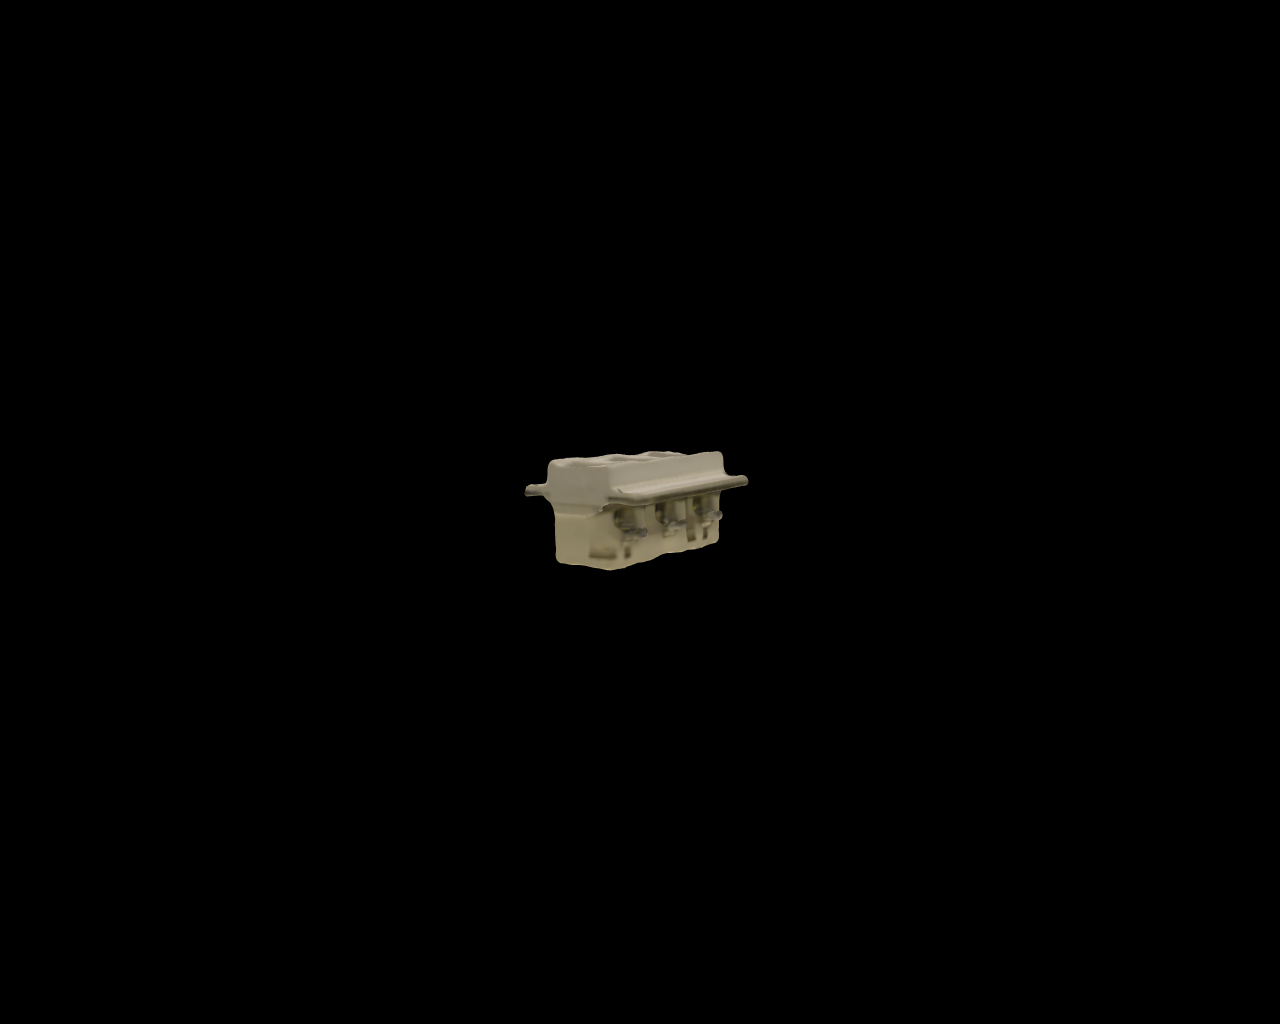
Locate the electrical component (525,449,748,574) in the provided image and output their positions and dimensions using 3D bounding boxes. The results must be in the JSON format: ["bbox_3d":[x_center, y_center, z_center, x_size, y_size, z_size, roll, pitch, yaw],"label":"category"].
[{"bbox_3d":[0.001,-0.003,0.650,0.079,0.063,0.121,5,9,35],"label":"electrical component"}]
